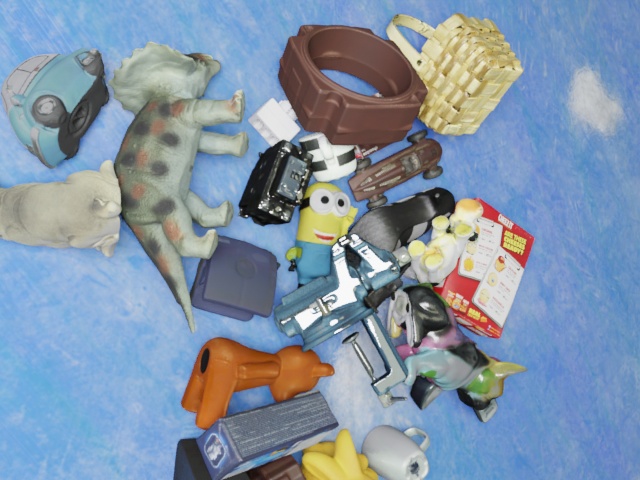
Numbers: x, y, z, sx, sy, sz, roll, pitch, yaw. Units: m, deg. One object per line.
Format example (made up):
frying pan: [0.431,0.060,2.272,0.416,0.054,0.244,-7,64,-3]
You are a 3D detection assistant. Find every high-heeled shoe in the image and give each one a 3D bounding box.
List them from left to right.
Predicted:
high-heeled shoe: [0.130,-0.016,0.952,0.249,0.145,0.086,-32,78,5]

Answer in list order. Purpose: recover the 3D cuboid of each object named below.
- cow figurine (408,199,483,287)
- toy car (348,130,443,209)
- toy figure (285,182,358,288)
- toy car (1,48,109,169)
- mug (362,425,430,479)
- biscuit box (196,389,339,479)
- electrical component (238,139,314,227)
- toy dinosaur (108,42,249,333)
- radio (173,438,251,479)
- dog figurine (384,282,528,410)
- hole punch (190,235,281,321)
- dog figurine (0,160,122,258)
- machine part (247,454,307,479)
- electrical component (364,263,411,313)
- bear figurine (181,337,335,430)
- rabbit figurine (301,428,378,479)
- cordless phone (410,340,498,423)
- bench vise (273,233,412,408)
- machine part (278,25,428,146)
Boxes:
cow figurine: [0.222,0.008,0.918,0.167,0.068,0.098,-43,143,-21]
toy car: [0.139,-0.126,0.951,0.202,0.053,0.089,-28,103,-25]
toy figure: [-0.005,-0.003,0.860,0.082,0.089,0.180,6,95,-43]
toy car: [-0.347,-0.183,0.689,0.103,0.109,0.161,23,69,-6]
mug: [0.141,0.361,0.902,0.109,0.107,0.080,-21,99,-23]
biscuit box: [-0.065,0.258,0.725,0.202,0.059,0.063,6,44,-51]
electrical component: [-0.065,-0.084,0.803,0.058,0.134,0.115,22,76,-25]
toy dinosaur: [-0.207,-0.094,0.719,0.192,0.131,0.404,12,80,4]
radio: [-0.141,0.358,0.698,0.073,0.230,0.131,6,89,-22]
dog figurine: [0.219,0.171,0.860,0.219,0.108,0.191,8,83,-17]
hole punch: [-0.123,0.056,0.797,0.142,0.092,0.115,18,77,-21]
dog figurine: [-0.350,-0.036,0.647,0.190,0.172,0.121,0,77,-33]
machine part: [-0.046,0.385,0.778,0.056,0.179,0.179,-22,98,-26]
electrical component: [0.103,0.067,0.912,0.119,0.075,0.047,-46,108,-16]
bear figurine: [-0.087,0.211,0.794,0.196,0.120,0.132,19,84,-30]
rabbit figurine: [0.045,0.370,0.820,0.122,0.173,0.162,-25,103,-21]
cordless phone: [0.245,0.277,0.972,0.146,0.089,0.184,-38,108,-23]
bench vise: [0.062,0.119,0.780,0.224,0.129,0.240,-27,81,-12]
machine part: [0.050,-0.246,0.840,0.201,0.087,0.201,-7,56,-27]
